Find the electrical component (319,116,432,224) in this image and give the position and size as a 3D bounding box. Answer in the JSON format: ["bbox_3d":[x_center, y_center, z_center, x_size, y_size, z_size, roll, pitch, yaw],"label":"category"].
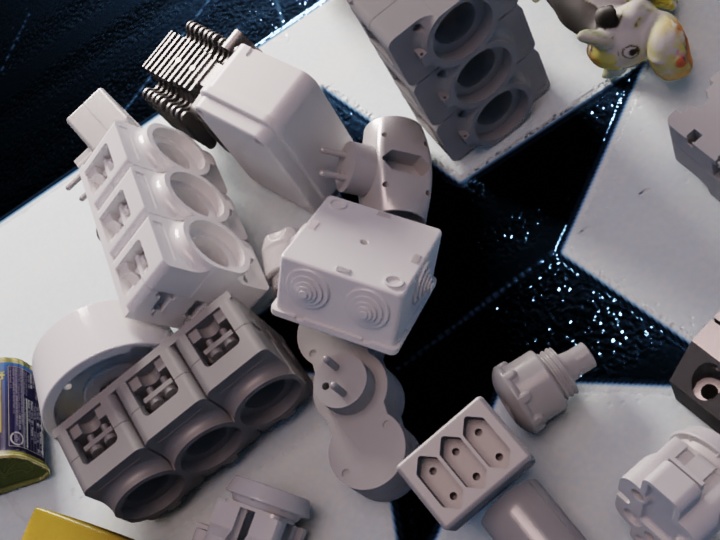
[{"bbox_3d":[0.008,-0.070,0.764,0.079,0.043,0.077,10,63,-21],"label":"electrical component"}]

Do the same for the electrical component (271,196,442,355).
[{"bbox_3d":[0.000,0.000,0.706,0.100,0.048,0.099,18,37,13],"label":"electrical component"}]

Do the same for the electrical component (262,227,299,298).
[{"bbox_3d":[-0.046,0.004,0.767,0.043,0.043,0.062,-17,63,14],"label":"electrical component"}]

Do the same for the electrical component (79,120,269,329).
[{"bbox_3d":[-0.134,-0.033,0.775,0.061,0.089,0.150,-48,48,25],"label":"electrical component"}]

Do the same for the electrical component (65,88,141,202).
[{"bbox_3d":[-0.198,-0.085,0.846,0.076,0.083,0.047,-44,58,-2],"label":"electrical component"}]

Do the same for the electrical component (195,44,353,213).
[{"bbox_3d":[-0.058,-0.100,0.779,0.078,0.113,0.057,29,77,30],"label":"electrical component"}]

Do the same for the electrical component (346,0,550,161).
[{"bbox_3d":[0.066,-0.149,0.729,0.089,0.150,0.061,-38,58,2],"label":"electrical component"}]

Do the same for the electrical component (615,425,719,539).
[{"bbox_3d":[0.184,0.125,0.603,0.057,0.078,0.058,-36,56,-19],"label":"electrical component"}]

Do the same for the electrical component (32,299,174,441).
[{"bbox_3d":[-0.177,0.068,0.756,0.108,0.108,0.060,-35,53,4],"label":"electrical component"}]

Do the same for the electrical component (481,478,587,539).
[{"bbox_3d":[0.112,0.167,0.627,0.043,0.043,0.081,-40,58,1],"label":"electrical component"}]

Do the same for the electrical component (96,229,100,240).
[{"bbox_3d":[-0.176,-0.026,0.837,0.046,0.040,0.040,36,84,25],"label":"electrical component"}]

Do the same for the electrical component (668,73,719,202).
[{"bbox_3d":[0.244,-0.071,0.676,0.050,0.055,0.089,-42,58,0],"label":"electrical component"}]

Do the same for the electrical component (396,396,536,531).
[{"bbox_3d":[0.067,0.119,0.649,0.066,0.076,0.047,-41,71,0],"label":"electrical component"}]

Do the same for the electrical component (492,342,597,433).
[{"bbox_3d":[0.117,0.068,0.671,0.062,0.048,0.048,-32,59,-1],"label":"electrical component"}]

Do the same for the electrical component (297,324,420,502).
[{"bbox_3d":[-0.006,0.077,0.699,0.052,0.073,0.138,-24,60,11],"label":"electrical component"}]

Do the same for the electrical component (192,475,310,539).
[{"bbox_3d":[-0.066,0.167,0.692,0.078,0.058,0.057,13,75,27],"label":"electrical component"}]

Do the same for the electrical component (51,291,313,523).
[{"bbox_3d":[-0.113,0.097,0.724,0.150,0.089,0.061,-39,58,2],"label":"electrical component"}]
